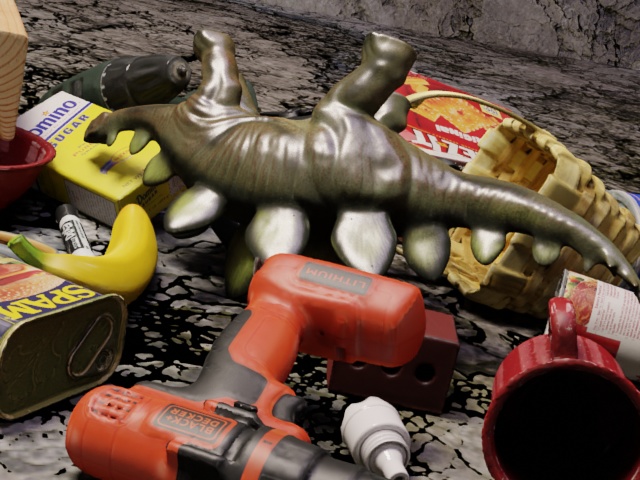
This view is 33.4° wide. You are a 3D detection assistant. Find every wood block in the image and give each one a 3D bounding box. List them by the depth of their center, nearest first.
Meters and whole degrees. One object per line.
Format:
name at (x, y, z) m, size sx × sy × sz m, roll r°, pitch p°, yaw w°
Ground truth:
wood block at (-0.311, -0.164, 0.925) m, size 0.090 × 0.091 × 0.206 m, roll 6°, pitch 20°, yaw -23°

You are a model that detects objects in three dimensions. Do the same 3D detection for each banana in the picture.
banana at (-0.145, 0.012, 0.740) m, size 0.037 × 0.069 × 0.197 m, roll -25°, pitch 2°, yaw 12°

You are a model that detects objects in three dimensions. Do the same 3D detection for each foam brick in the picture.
foam brick at (0.047, 0.073, 0.696) m, size 0.078 × 0.053 × 0.051 m, roll 12°, pitch 18°, yaw 0°

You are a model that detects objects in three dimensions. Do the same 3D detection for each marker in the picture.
marker at (-0.189, -0.001, 0.821) m, size 0.020 × 0.020 × 0.121 m, roll 5°, pitch 19°, yaw -22°

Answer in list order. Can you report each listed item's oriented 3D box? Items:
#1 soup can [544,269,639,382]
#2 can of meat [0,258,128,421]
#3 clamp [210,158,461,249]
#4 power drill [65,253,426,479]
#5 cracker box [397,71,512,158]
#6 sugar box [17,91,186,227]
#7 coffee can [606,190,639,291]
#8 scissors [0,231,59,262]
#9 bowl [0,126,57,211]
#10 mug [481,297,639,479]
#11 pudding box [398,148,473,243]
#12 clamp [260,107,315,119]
soup can at (0.226, 0.068, 0.808) m, size 0.102 × 0.068 × 0.068 m, roll 16°, pitch 18°, yaw 10°
can of meat at (-0.174, 0.052, 0.605) m, size 0.084 × 0.057 × 0.101 m, roll 18°, pitch 18°, yaw 26°
clamp at (-0.006, 0.001, 0.841) m, size 0.210 × 0.036 × 0.164 m, roll 3°, pitch 54°, yaw 25°
power drill at (-0.009, 0.081, 0.556) m, size 0.185 × 0.057 × 0.187 m, roll 15°, pitch 31°, yaw 20°
cracker box at (0.139, -0.098, 1.151) m, size 0.164 × 0.072 × 0.213 m, roll 19°, pitch 29°, yaw -11°
sugar box at (-0.200, -0.072, 0.937) m, size 0.176 × 0.048 × 0.093 m, roll 25°, pitch 49°, yaw 30°
coffee can at (0.324, 0.013, 0.991) m, size 0.140 × 0.103 × 0.103 m, roll 7°, pitch 18°, yaw -18°
scissors at (-0.288, -0.001, 0.755) m, size 0.201 × 0.016 × 0.096 m, roll 12°, pitch 17°, yaw -1°
bowl at (-0.298, -0.059, 0.862) m, size 0.162 × 0.055 × 0.162 m, roll 11°, pitch 17°, yaw -4°
mug at (0.139, 0.090, 0.611) m, size 0.093 × 0.117 × 0.081 m, roll -5°, pitch 10°, yaw 10°
pudding box at (0.093, -0.042, 1.024) m, size 0.113 × 0.090 × 0.039 m, roll 9°, pitch 17°, yaw -15°
clamp at (-0.039, -0.122, 1.174) m, size 0.172 × 0.039 × 0.120 m, roll -4°, pitch 25°, yaw 43°
